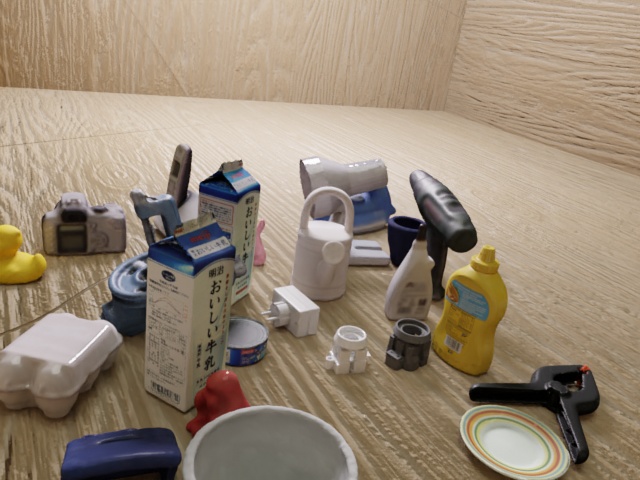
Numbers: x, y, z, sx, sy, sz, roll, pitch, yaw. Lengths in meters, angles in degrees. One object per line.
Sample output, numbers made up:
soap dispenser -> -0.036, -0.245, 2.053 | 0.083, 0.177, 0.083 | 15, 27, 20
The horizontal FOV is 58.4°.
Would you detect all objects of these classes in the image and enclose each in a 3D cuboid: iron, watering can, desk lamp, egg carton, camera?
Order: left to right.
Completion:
egg carton -> -0.316, 0.147, 0.698 | 0.107, 0.069, 0.150 | 10, 22, 4
camera -> -0.444, -0.043, 1.076 | 0.143, 0.101, 0.136 | -3, 24, -25
watering can -> 0.011, 0.004, 1.003 | 0.101, 0.194, 0.172 | -5, 26, -30
desk lamp -> 0.050, -0.064, 1.158 | 0.203, 0.213, 0.117 | 1, 23, -17
iron -> 0.073, -0.096, 1.344 | 0.118, 0.141, 0.259 | 26, 28, 37

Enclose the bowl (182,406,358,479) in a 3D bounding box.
bowl -> -0.050, 0.242, 0.555 | 0.167, 0.075, 0.167 | 7, 22, -3

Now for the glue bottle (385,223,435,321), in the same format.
glue bottle -> 0.159, 0.054, 0.963 | 0.078, 0.173, 0.037 | 2, 23, -15

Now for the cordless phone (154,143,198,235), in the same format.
cordless phone -> -0.269, -0.092, 1.147 | 0.094, 0.185, 0.147 | -10, 29, -39

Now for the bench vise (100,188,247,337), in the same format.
bench vise -> -0.213, 0.024, 0.835 | 0.121, 0.220, 0.208 | 25, 27, 35

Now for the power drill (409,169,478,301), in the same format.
power drill -> 0.208, -0.005, 1.077 | 0.076, 0.208, 0.229 | 0, 23, -19

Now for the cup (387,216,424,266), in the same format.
cup -> 0.187, 0.012, 1.180 | 0.092, 0.095, 0.117 | -8, 27, -35

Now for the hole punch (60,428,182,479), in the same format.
hole punch -> -0.191, 0.215, 0.547 | 0.109, 0.091, 0.101 | -1, 24, -21

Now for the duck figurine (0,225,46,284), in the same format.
duck figurine -> -0.498, 0.019, 0.924 | 0.104, 0.086, 0.077 | 8, 22, -2

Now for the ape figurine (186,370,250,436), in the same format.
ape figurine -> -0.111, 0.186, 0.645 | 0.076, 0.092, 0.077 | 5, 22, -8

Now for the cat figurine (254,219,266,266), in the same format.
cat figurine -> -0.162, -0.014, 1.086 | 0.128, 0.118, 0.067 | -2, 24, -24
